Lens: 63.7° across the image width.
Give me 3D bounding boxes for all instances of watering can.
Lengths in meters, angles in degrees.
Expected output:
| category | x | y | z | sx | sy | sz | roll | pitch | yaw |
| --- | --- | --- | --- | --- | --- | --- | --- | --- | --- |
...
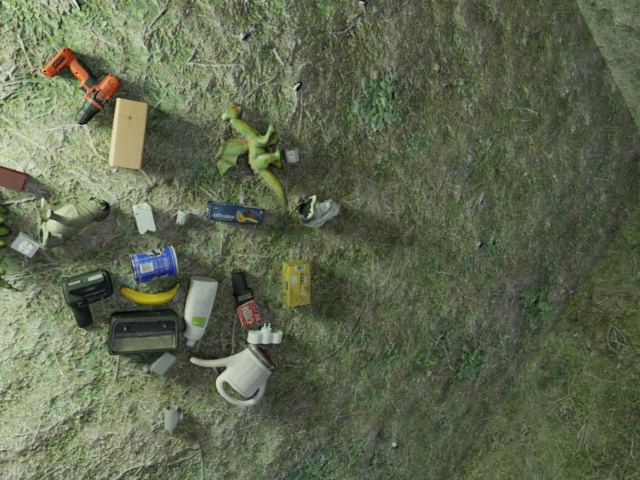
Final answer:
| category | x | y | z | sx | sy | sz | roll | pitch | yaw |
| --- | --- | --- | --- | --- | --- | --- | --- | --- | --- |
| watering can | -0.307 | 0.484 | 1.941 | 0.226 | 0.105 | 0.342 | -46 | 119 | -13 |

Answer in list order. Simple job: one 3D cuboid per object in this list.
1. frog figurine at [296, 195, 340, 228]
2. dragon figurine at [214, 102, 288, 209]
| category | x | y | z | sx | sy | sz | roll | pitch | yaw |
| --- | --- | --- | --- | --- | --- | --- | --- | --- | --- |
| frog figurine | 0.006 | -0.100 | 1.980 | 0.158 | 0.125 | 0.135 | 17 | 127 | -39 |
| dragon figurine | -0.252 | -0.286 | 1.825 | 0.243 | 0.123 | 0.405 | -10 | 104 | -8 |
